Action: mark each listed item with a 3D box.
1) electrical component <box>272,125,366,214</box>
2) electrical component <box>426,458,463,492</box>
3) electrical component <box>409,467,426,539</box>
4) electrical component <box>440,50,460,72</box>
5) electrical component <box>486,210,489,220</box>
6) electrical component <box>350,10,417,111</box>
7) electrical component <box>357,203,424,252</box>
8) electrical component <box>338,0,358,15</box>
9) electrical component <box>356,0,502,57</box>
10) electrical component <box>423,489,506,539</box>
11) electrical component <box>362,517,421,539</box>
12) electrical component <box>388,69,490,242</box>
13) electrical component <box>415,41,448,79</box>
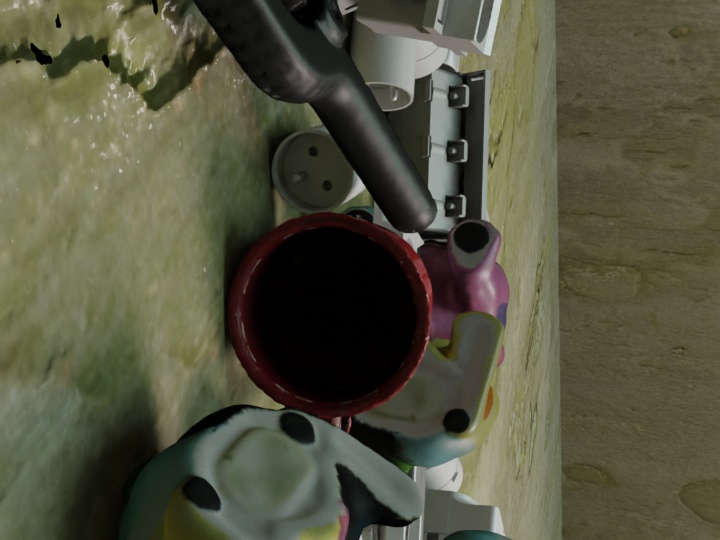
[{"bbox_3d":[-0.014,-0.058,0.580,0.081,0.043,0.043,-41,130,-72],"label":"electrical component"},{"bbox_3d":[0.047,0.145,0.820,0.047,0.055,0.055,71,24,-45],"label":"electrical component"},{"bbox_3d":[0.021,0.150,0.726,0.077,0.047,0.065,43,50,-71],"label":"electrical component"},{"bbox_3d":[0.056,-0.198,0.851,0.079,0.044,0.077,55,38,-67],"label":"electrical component"},{"bbox_3d":[0.093,-0.045,0.992,0.073,0.052,0.138,-61,149,-62],"label":"electrical component"},{"bbox_3d":[0.016,-0.149,0.696,0.043,0.043,0.081,50,42,-69],"label":"electrical component"},{"bbox_3d":[0.000,0.000,0.600,0.042,0.064,0.081,51,42,-71],"label":"electrical component"},{"bbox_3d":[0.015,-0.188,0.644,0.042,0.081,0.063,18,51,-76],"label":"electrical component"},{"bbox_3d":[0.040,-0.170,0.509,0.079,0.063,0.121,-6,108,-74],"label":"electrical component"},{"bbox_3d":[0.066,0.226,0.822,0.150,0.089,0.061,71,24,-54],"label":"electrical component"},{"bbox_3d":[0.004,0.151,0.638,0.078,0.057,0.058,-71,157,-51],"label":"electrical component"},{"bbox_3d":[0.053,-0.085,0.793,0.063,0.079,0.121,7,84,-46],"label":"electrical component"},{"bbox_3d":[0.036,-0.210,0.756,0.073,0.052,0.138,68,26,-57],"label":"electrical component"}]
